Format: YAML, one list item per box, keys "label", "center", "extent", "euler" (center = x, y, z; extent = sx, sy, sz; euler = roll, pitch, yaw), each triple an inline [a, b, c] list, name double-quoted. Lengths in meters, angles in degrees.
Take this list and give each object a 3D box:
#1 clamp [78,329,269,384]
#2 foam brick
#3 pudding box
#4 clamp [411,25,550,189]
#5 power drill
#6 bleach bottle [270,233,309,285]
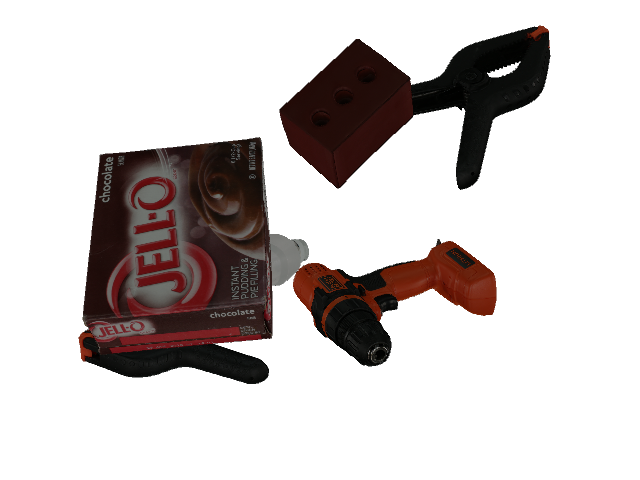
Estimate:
- label: "clamp"
  center: [-0.130, 0.085, 0.978]
  extent: [0.171, 0.039, 0.120]
  euler: [4, 27, -2]
- label: "foam brick"
  center: [0.019, -0.087, 0.732]
  extent: [0.053, 0.078, 0.051]
  euler: [41, -12, 21]
- label: "pudding box"
  center: [-0.072, 0.001, 0.554]
  extent: [0.090, 0.113, 0.039]
  euler: [-5, -41, 2]
- label: "clamp"
  center: [0.141, -0.127, 0.962]
  extent: [0.209, 0.036, 0.165]
  euler: [-32, 46, -18]
- label: "power drill"
  center: [0.083, 0.061, 1.101]
  extent: [0.187, 0.057, 0.185]
  euler: [-10, 27, -20]
- label: "bleach bottle"
  center: [-0.120, 0.032, 1.241]
  extent: [0.250, 0.068, 0.103]
  euler: [-14, 30, -41]
